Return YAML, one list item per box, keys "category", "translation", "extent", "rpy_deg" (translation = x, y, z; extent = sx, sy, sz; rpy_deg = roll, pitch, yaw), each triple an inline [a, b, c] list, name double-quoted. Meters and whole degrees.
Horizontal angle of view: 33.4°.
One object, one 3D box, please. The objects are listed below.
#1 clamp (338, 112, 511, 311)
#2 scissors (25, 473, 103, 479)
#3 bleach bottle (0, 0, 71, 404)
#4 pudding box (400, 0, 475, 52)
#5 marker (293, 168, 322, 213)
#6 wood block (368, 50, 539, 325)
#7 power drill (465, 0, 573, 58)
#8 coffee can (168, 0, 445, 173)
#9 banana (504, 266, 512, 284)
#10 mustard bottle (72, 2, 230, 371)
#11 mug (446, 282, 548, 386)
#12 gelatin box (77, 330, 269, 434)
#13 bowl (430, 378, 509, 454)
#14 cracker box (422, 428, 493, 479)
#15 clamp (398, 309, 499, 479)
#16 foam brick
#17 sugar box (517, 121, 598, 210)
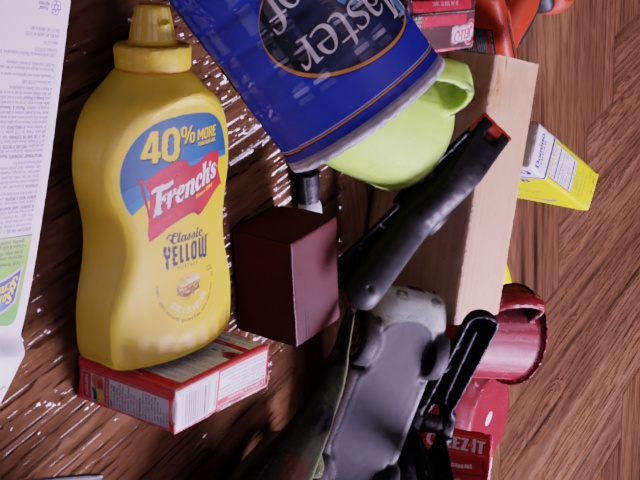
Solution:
- category: "clamp"
  translation: [0.069, -0.017, 0.751]
  extent: [0.171, 0.039, 0.120]
  rpy_deg: [-49, -167, 9]
- category: "scissors"
  translation: [-0.197, 0.138, 0.465]
  extent: [0.201, 0.016, 0.096]
  rpy_deg: [16, 98, -40]
- category: "bleach bottle"
  translation: [-0.168, -0.011, 0.464]
  extent: [0.102, 0.068, 0.251]
  rpy_deg: [-6, 109, -55]
- category: "pudding box"
  translation: [0.030, -0.141, 0.678]
  extent: [0.089, 0.114, 0.039]
  rpy_deg: [-18, 118, -53]
- category: "marker"
  translation: [-0.005, 0.001, 0.766]
  extent: [0.020, 0.020, 0.121]
  rpy_deg: [-37, 131, -46]
- category: "wood block"
  translation: [0.102, -0.045, 0.851]
  extent: [0.090, 0.090, 0.206]
  rpy_deg: [-5, 105, -57]
- category: "power drill"
  translation: [0.168, -0.237, 0.916]
  extent: [0.187, 0.057, 0.184]
  rpy_deg: [-55, 142, -31]
- category: "coffee can"
  translation: [-0.014, -0.122, 0.572]
  extent: [0.140, 0.103, 0.102]
  rpy_deg: [53, 50, -13]
- category: "banana"
  translation: [0.153, 0.040, 1.019]
  extent: [0.069, 0.037, 0.197]
  rpy_deg: [-48, 141, -9]
- category: "mustard bottle"
  translation: [-0.090, -0.032, 0.582]
  extent: [0.096, 0.058, 0.192]
  rpy_deg: [-19, 117, -48]
- category: "mug"
  translation: [0.146, 0.076, 0.934]
  extent: [0.081, 0.117, 0.093]
  rpy_deg: [6, 63, -31]
- category: "gelatin box"
  translation: [-0.083, 0.076, 0.619]
  extent: [0.089, 0.073, 0.030]
  rpy_deg: [-20, 119, -54]
- category: "bowl"
  translation: [0.137, 0.166, 1.019]
  extent: [0.161, 0.055, 0.162]
  rpy_deg: [-27, 123, -52]
- category: "cracker box"
  translation: [0.099, 0.288, 0.898]
  extent: [0.213, 0.072, 0.164]
  rpy_deg: [-69, 166, -56]
- category: "clamp"
  translation: [0.090, 0.136, 0.841]
  extent: [0.210, 0.036, 0.164]
  rpy_deg: [154, -49, -81]
- category: "foam brick"
  translation: [-0.023, 0.023, 0.716]
  extent: [0.052, 0.051, 0.078]
  rpy_deg: [-30, 126, -48]
- category: "sugar box"
  translation: [0.179, -0.070, 0.962]
  extent: [0.176, 0.093, 0.048]
  rpy_deg: [15, 88, -58]
